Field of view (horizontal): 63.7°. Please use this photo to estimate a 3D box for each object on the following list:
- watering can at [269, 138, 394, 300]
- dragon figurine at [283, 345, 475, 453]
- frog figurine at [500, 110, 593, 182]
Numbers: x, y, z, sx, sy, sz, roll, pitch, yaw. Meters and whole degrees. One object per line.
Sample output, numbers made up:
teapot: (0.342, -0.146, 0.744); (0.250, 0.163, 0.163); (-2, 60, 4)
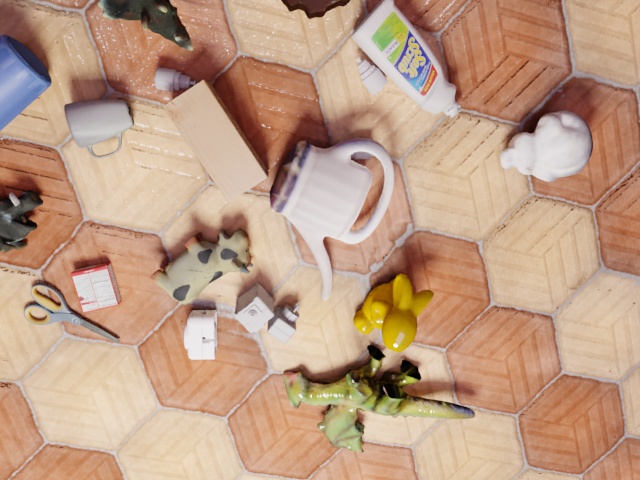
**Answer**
watering can: (0.003, -0.051, 1.011); (0.224, 0.106, 0.343); (23, 108, -9)
dragon figurine: (0.109, 0.374, 1.128); (0.409, 0.125, 0.239); (29, 116, -8)
frog figurine: (0.442, -0.182, 1.010); (0.160, 0.125, 0.134); (-9, 124, -14)
